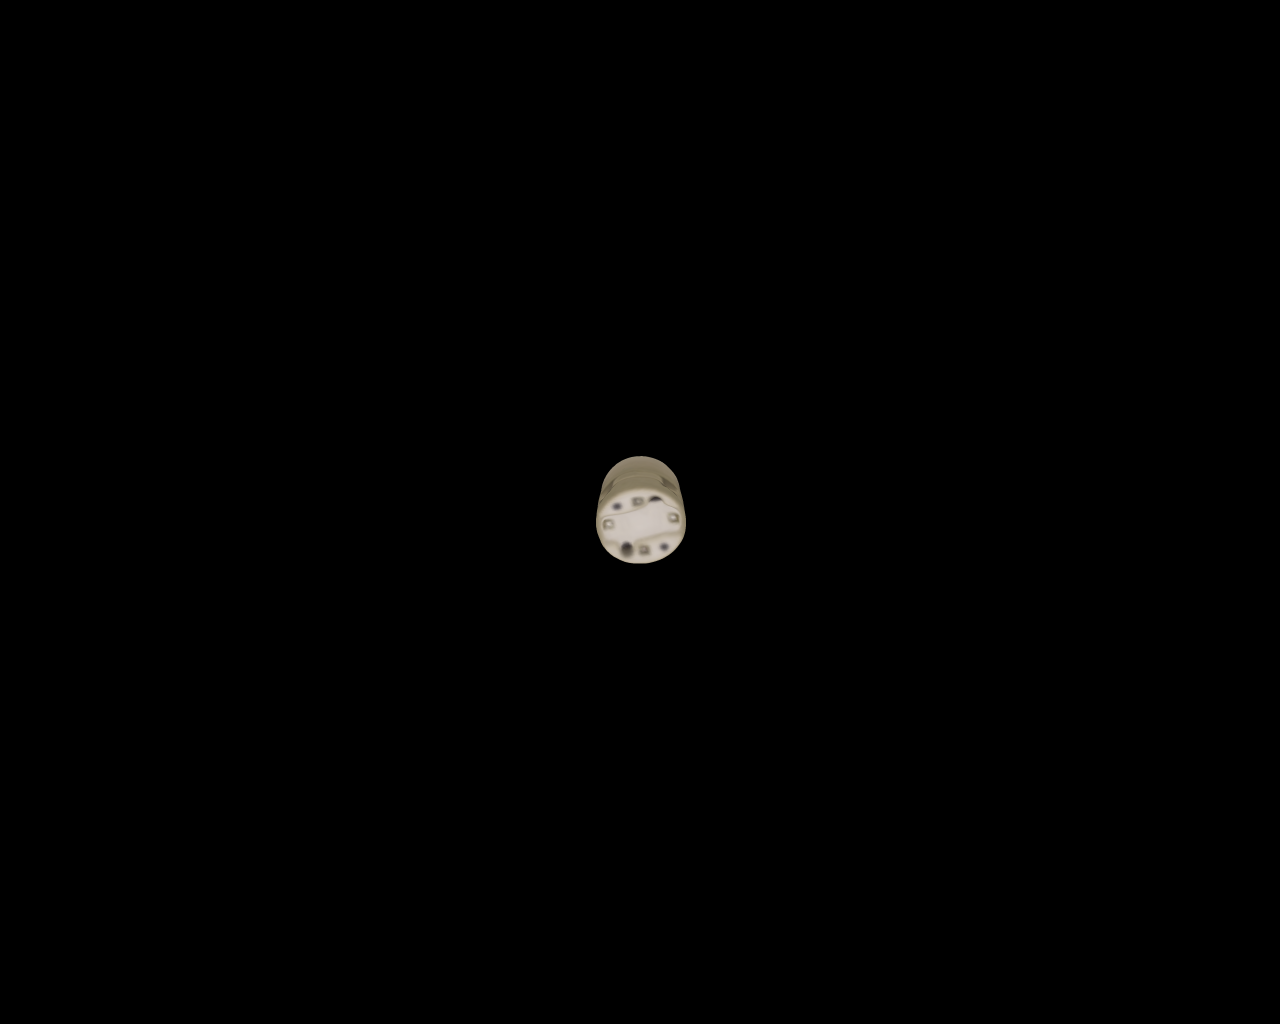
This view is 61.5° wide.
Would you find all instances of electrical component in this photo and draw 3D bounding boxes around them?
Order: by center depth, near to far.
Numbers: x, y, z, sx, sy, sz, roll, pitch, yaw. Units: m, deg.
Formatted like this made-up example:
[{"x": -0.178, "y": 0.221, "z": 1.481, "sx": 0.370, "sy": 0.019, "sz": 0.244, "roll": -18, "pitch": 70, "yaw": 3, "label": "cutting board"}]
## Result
[{"x": 0.001, "y": -0.003, "z": 0.650, "sx": 0.055, "sy": 0.055, "sz": 0.047, "roll": 0, "pitch": 30, "yaw": 0, "label": "electrical component"}]
